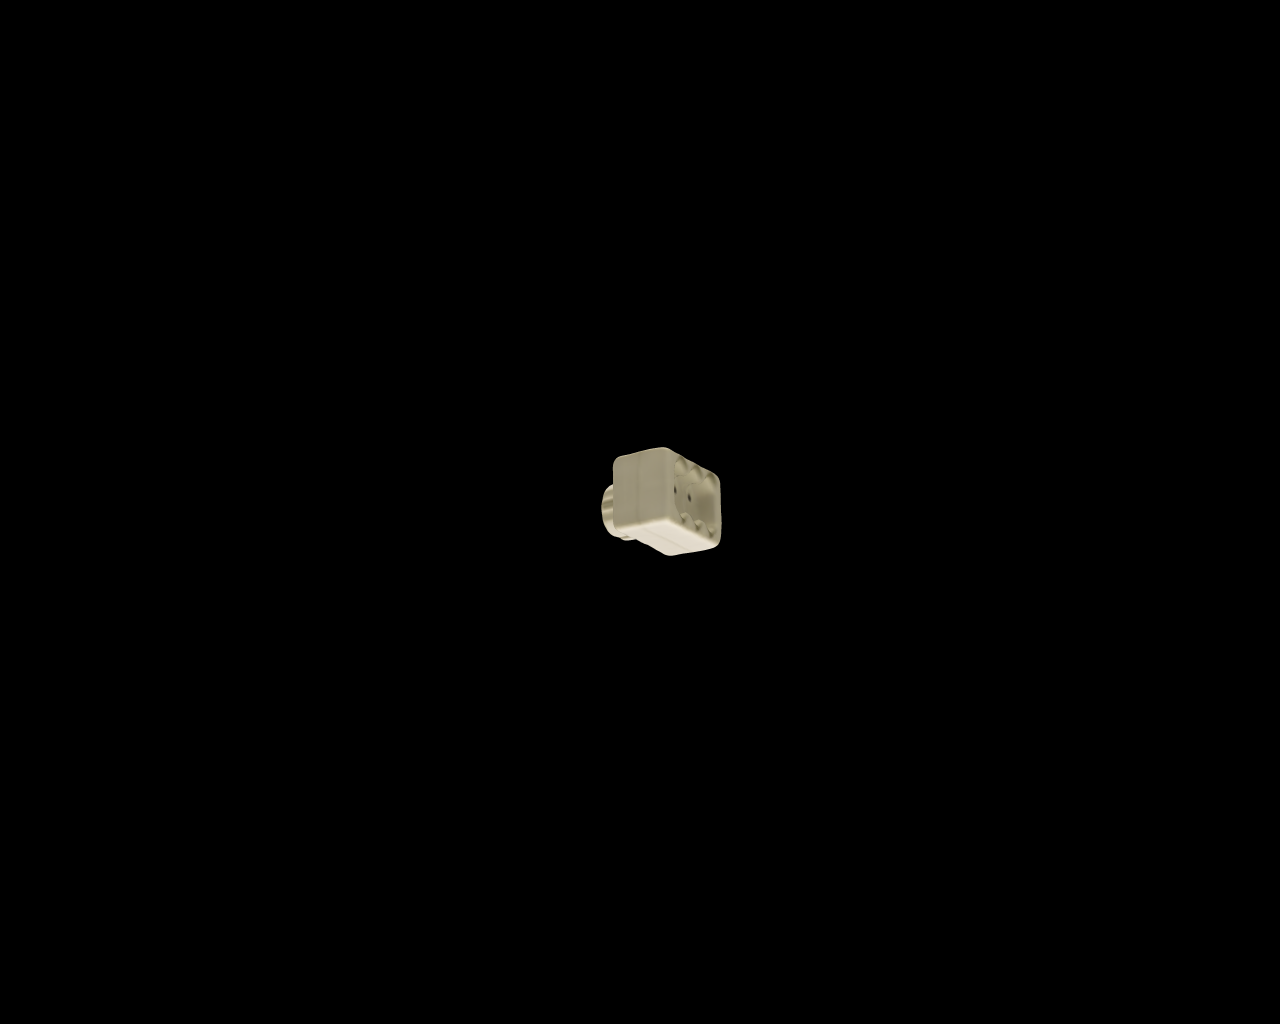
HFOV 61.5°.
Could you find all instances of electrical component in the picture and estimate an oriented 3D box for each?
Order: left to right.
[{"bbox_3d":[0.001,-0.003,0.650,0.076,0.047,0.065,-11,-21,30],"label":"electrical component"}]
